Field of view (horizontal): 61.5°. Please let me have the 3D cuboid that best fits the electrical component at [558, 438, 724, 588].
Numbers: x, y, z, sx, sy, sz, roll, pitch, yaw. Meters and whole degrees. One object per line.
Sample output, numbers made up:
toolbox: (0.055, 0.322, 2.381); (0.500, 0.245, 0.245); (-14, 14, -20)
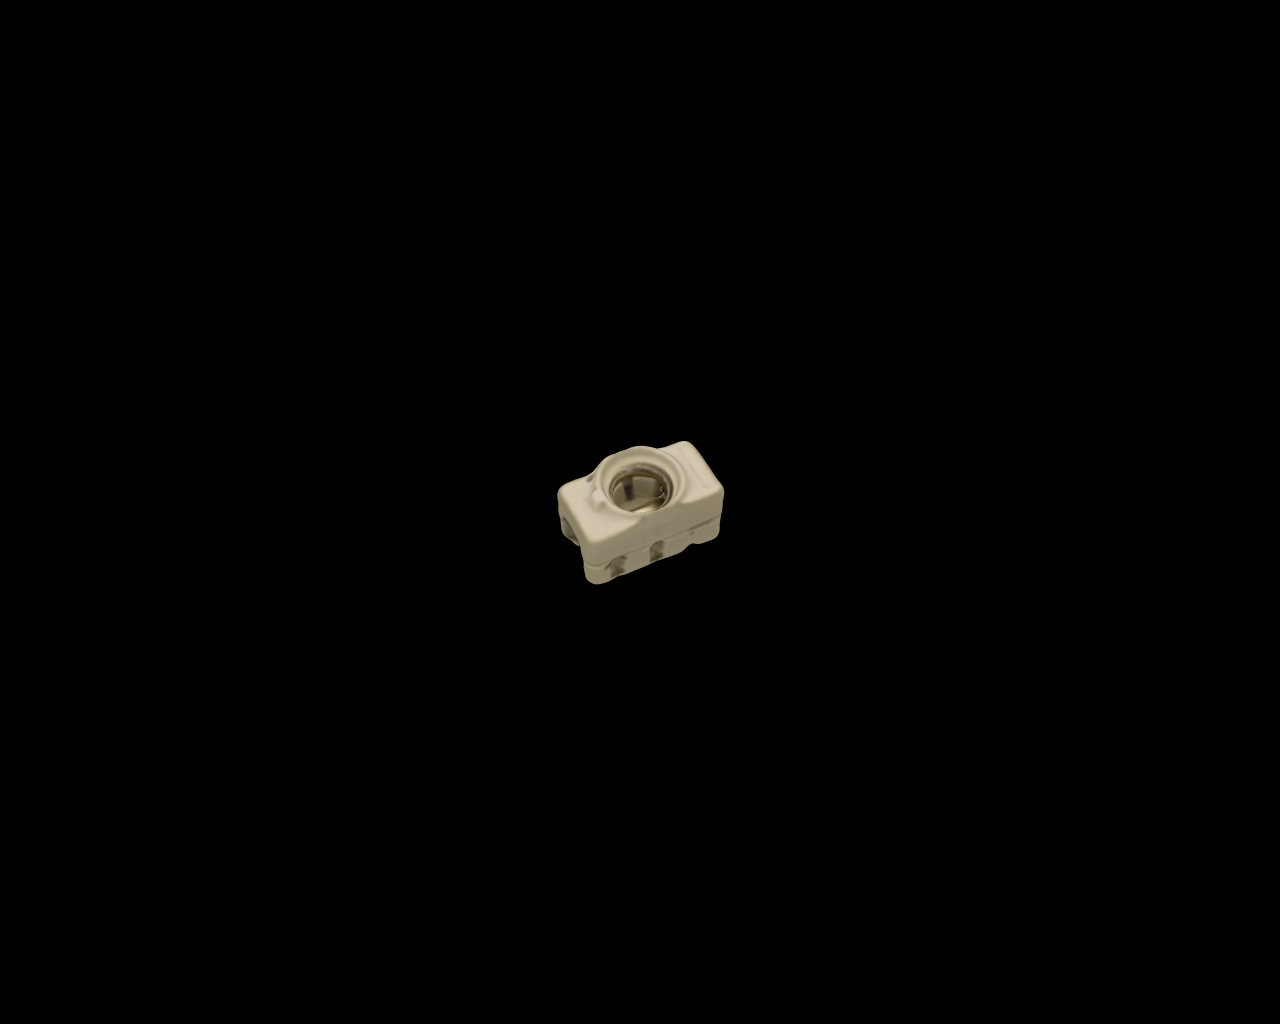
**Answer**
electrical component: (0.001, -0.003, 0.650); (0.090, 0.050, 0.055); (-21, -34, -15)
